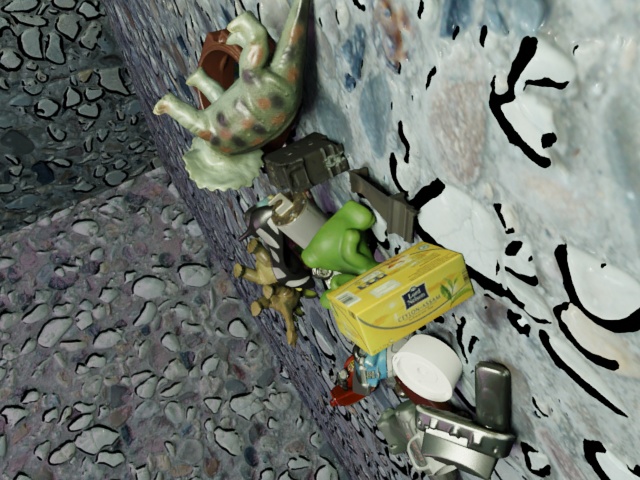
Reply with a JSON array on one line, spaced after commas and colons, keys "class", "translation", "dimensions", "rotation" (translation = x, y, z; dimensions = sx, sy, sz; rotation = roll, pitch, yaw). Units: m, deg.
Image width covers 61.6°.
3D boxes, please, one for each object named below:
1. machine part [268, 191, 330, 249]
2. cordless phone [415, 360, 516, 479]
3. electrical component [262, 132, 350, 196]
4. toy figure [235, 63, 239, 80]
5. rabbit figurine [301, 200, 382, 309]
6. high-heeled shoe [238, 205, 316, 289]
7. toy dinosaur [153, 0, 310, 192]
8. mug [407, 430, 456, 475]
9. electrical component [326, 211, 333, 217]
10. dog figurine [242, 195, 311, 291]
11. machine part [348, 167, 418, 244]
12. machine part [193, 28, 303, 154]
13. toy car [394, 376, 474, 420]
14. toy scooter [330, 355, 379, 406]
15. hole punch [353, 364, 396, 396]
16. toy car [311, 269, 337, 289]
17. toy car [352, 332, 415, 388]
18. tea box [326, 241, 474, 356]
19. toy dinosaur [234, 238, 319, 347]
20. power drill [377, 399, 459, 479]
[{"class": "machine part", "translation": [-0.011, -0.018, 0.983], "dimensions": [0.243, 0.079, 0.079], "rotation": [43, -179, -45]}, {"class": "cordless phone", "translation": [0.212, 0.246, 0.796], "dimensions": [0.147, 0.089, 0.184], "rotation": [11, 124, 31]}, {"class": "electrical component", "translation": [-0.033, -0.132, 0.912], "dimensions": [0.134, 0.115, 0.058], "rotation": [32, 144, 57]}, {"class": "toy figure", "translation": [-0.167, -0.304, 1.105], "dimensions": [0.180, 0.082, 0.089], "rotation": [60, 164, 16]}, {"class": "rabbit figurine", "translation": [0.065, 0.042, 0.880], "dimensions": [0.170, 0.159, 0.121], "rotation": [41, 148, 15]}, {"class": "high-heeled shoe", "translation": [-0.061, 0.015, 1.156], "dimensions": [0.248, 0.145, 0.086], "rotation": [35, -140, -31]}, {"class": "toy dinosaur", "translation": [-0.103, -0.206, 0.808], "dimensions": [0.405, 0.131, 0.192], "rotation": [-29, 113, 38]}, {"class": "mug", "translation": [0.216, 0.382, 1.020], "dimensions": [0.080, 0.110, 0.107], "rotation": [76, 172, -52]}, {"class": "electrical component", "translation": [-0.001, -0.002, 1.086], "dimensions": [0.045, 0.078, 0.102], "rotation": [36, 149, 54]}, {"class": "dog figurine", "translation": [-0.078, 0.011, 1.282], "dimensions": [0.219, 0.108, 0.191], "rotation": [55, -179, 7]}, {"class": "machine part", "translation": [0.094, -0.056, 0.792], "dimensions": [0.139, 0.039, 0.084], "rotation": [48, 164, 35]}, {"class": "machine part", "translation": [-0.136, -0.258, 0.959], "dimensions": [0.201, 0.087, 0.201], "rotation": [55, 143, 14]}, {"class": "toy car", "translation": [0.207, 0.298, 0.988], "dimensions": [0.202, 0.053, 0.089], "rotation": [46, 145, 42]}, {"class": "toy scooter", "translation": [0.079, 0.344, 1.304], "dimensions": [0.075, 0.135, 0.183], "rotation": [51, 159, 38]}, {"class": "hole punch", "translation": [0.127, 0.279, 1.176], "dimensions": [0.142, 0.092, 0.115], "rotation": [134, 138, -76]}, {"class": "toy car", "translation": [0.038, 0.117, 1.207], "dimensions": [0.201, 0.056, 0.073], "rotation": [64, 170, -2]}, {"class": "toy car", "translation": [0.122, 0.189, 0.969], "dimensions": [0.103, 0.162, 0.109], "rotation": [2, 125, 18]}, {"class": "tea box", "translation": [0.107, 0.073, 0.724], "dimensions": [0.098, 0.170, 0.068], "rotation": [28, 141, 65]}, {"class": "toy dinosaur", "translation": [-0.118, 0.084, 1.387], "dimensions": [0.198, 0.105, 0.472], "rotation": [25, -150, -41]}, {"class": "power drill", "translation": [0.212, 0.457, 1.184], "dimensions": [0.232, 0.086, 0.207], "rotation": [64, 167, -1]}]
